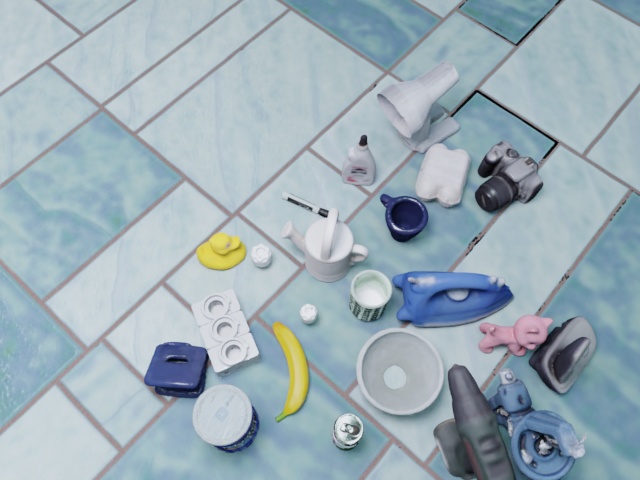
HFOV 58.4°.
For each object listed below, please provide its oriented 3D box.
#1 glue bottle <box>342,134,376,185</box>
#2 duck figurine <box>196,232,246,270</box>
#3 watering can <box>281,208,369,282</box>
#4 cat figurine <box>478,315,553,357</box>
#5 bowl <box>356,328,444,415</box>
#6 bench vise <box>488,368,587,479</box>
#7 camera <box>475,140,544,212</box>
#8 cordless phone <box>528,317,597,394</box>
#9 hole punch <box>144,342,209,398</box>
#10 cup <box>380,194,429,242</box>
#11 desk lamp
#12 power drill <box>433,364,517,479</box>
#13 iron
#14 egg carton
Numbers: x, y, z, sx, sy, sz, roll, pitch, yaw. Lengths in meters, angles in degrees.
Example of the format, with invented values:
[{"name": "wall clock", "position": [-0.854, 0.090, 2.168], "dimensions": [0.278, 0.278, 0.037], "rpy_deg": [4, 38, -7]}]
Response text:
[{"name": "glue bottle", "position": [0.089, -0.179, 1.259], "dimensions": [0.078, 0.173, 0.037], "rpy_deg": [1, 65, 0]}, {"name": "duck figurine", "position": [-0.212, 0.015, 1.213], "dimensions": [0.104, 0.086, 0.077], "rpy_deg": [-9, 65, -5]}, {"name": "watering can", "position": [0.010, 0.006, 1.160], "dimensions": [0.173, 0.194, 0.101], "rpy_deg": [-7, 65, -4]}, {"name": "cat figurine", "position": [0.387, 0.182, 1.126], "dimensions": [0.127, 0.118, 0.067], "rpy_deg": [3, 65, 1]}, {"name": "bowl", "position": [0.151, 0.259, 1.110], "dimensions": [0.167, 0.075, 0.167], "rpy_deg": [0, 65, -1]}, {"name": "bench vise", "position": [0.370, 0.328, 1.001], "dimensions": [0.122, 0.220, 0.207], "rpy_deg": [-36, 70, -16]}, {"name": "camera", "position": [0.408, -0.138, 1.285], "dimensions": [0.137, 0.101, 0.143], "rpy_deg": [-33, 70, -15]}, {"name": "cordless phone", "position": [0.484, 0.203, 1.080], "dimensions": [0.094, 0.185, 0.148], "rpy_deg": [37, 70, 15]}, {"name": "hole punch", "position": [-0.275, 0.245, 1.102], "dimensions": [0.108, 0.091, 0.101], "rpy_deg": [3, 65, 1]}, {"name": "cup", "position": [0.172, -0.043, 1.241], "dimensions": [0.117, 0.095, 0.092], "rpy_deg": [41, 71, 17]}, {"name": "desk lamp", "position": [0.228, -0.298, 1.295], "dimensions": [0.203, 0.213, 0.117], "rpy_deg": [-33, 69, -15]}, {"name": "power drill", "position": [0.261, 0.345, 0.997], "dimensions": [0.075, 0.208, 0.229], "rpy_deg": [-18, 66, -9]}, {"name": "iron", "position": [0.281, 0.098, 1.150], "dimensions": [0.258, 0.141, 0.118], "rpy_deg": [-3, 65, -2]}, {"name": "egg carton", "position": [0.280, -0.149, 1.305], "dimensions": [0.107, 0.069, 0.150], "rpy_deg": [16, 66, 7]}]
